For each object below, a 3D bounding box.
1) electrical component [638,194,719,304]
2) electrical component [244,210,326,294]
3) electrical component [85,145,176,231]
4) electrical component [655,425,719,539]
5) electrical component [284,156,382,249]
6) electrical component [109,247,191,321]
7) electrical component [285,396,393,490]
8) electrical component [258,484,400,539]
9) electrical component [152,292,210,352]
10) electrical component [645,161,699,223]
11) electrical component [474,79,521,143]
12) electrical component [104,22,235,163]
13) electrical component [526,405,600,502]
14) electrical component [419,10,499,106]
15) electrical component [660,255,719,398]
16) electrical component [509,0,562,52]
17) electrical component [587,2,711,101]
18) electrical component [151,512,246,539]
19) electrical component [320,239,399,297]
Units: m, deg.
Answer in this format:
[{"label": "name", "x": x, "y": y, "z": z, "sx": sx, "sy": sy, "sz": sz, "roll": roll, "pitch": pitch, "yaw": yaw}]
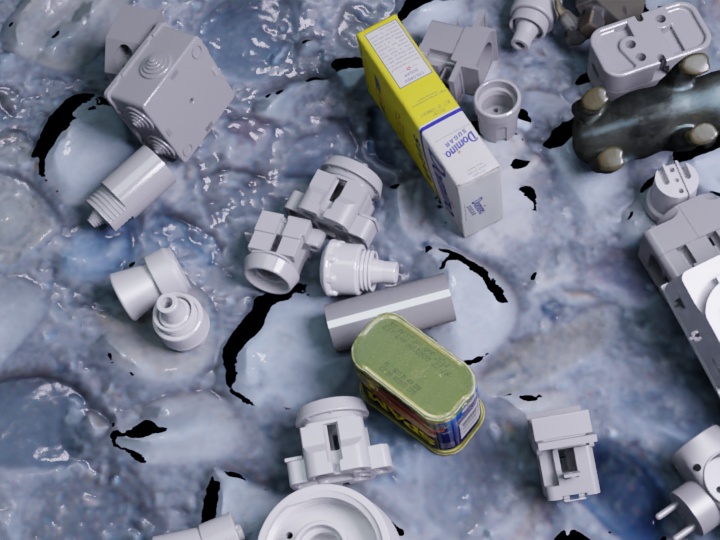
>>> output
[{"label": "electrical component", "x": 0.273, "y": -0.022, "z": 0.855, "sx": 0.089, "sy": 0.050, "sz": 0.055, "roll": -24, "pitch": 64, "yaw": -4}, {"label": "electrical component", "x": -0.069, "y": -0.014, "z": 0.904, "sx": 0.066, "sy": 0.048, "sz": 0.055, "roll": 12, "pitch": 61, "yaw": 14}, {"label": "electrical component", "x": -0.207, "y": -0.068, "z": 0.949, "sx": 0.081, "sy": 0.043, "sz": 0.043, "roll": -44, "pitch": 67, "yaw": -12}, {"label": "electrical component", "x": 0.251, "y": 0.165, "z": 0.775, "sx": 0.079, "sy": 0.044, "sz": 0.077, "roll": -32, "pitch": 65, "yaw": -8}, {"label": "electrical component", "x": -0.016, "y": -0.059, "z": 0.911, "sx": 0.078, "sy": 0.058, "sz": 0.057, "roll": 22, "pitch": 73, "yaw": 17}, {"label": "electrical component", "x": -0.177, "y": 0.011, "z": 0.908, "sx": 0.055, "sy": 0.045, "sz": 0.045, "roll": -28, "pitch": 65, "yaw": -5}, {"label": "electrical component", "x": -0.018, "y": 0.132, "z": 0.823, "sx": 0.078, "sy": 0.058, "sz": 0.057, "roll": -12, "pitch": 67, "yaw": 3}, {"label": "electrical component", "x": -0.024, "y": 0.209, "z": 0.785, "sx": 0.108, "sy": 0.060, "sz": 0.108, "roll": -3, "pitch": 65, "yaw": 7}, {"label": "electrical component", "x": -0.149, "y": 0.039, "z": 0.881, "sx": 0.043, "sy": 0.062, "sz": 0.043, "roll": -3, "pitch": 65, "yaw": 7}, {"label": "electrical component", "x": 0.256, "y": -0.063, "z": 0.879, "sx": 0.040, "sy": 0.046, "sz": 0.040, "roll": -3, "pitch": 65, "yaw": 7}, {"label": "electrical component", "x": 0.119, "y": -0.137, "z": 0.933, "sx": 0.040, "sy": 0.046, "sz": 0.040, "roll": -3, "pitch": 65, "yaw": 7}, {"label": "electrical component", "x": -0.166, "y": -0.155, "z": 0.955, "sx": 0.048, "sy": 0.099, "sz": 0.099, "roll": 22, "pitch": 70, "yaw": 30}, {"label": "electrical component", "x": 0.150, "y": 0.135, "z": 0.791, "sx": 0.042, "sy": 0.081, "sz": 0.063, "roll": -9, "pitch": 87, "yaw": 4}, {"label": "electrical component", "x": 0.086, "y": -0.192, "z": 0.966, "sx": 0.064, "sy": 0.042, "sz": 0.081, "roll": 17, "pitch": 68, "yaw": 19}, {"label": "electrical component", "x": 0.315, "y": 0.067, "z": 0.775, "sx": 0.105, "sy": 0.060, "sz": 0.186, "roll": -25, "pitch": 80, "yaw": -4}, {"label": "electrical component", "x": 0.155, "y": -0.227, "z": 0.971, "sx": 0.043, "sy": 0.043, "sz": 0.062, "roll": 20, "pitch": 71, "yaw": 16}, {"label": "electrical component", "x": 0.247, "y": -0.182, "z": 0.928, "sx": 0.095, "sy": 0.059, "sz": 0.053, "roll": -19, "pitch": 64, "yaw": -1}, {"label": "electrical component", "x": -0.119, "y": 0.210, "z": 0.810, "sx": 0.065, "sy": 0.044, "sz": 0.044, "roll": -21, "pitch": 64, "yaw": -7}, {"label": "electrical component", "x": 0.000, "y": 0.000, "z": 0.884, "sx": 0.062, "sy": 0.048, "sz": 0.048, "roll": 4, "pitch": 66, "yaw": 13}]
